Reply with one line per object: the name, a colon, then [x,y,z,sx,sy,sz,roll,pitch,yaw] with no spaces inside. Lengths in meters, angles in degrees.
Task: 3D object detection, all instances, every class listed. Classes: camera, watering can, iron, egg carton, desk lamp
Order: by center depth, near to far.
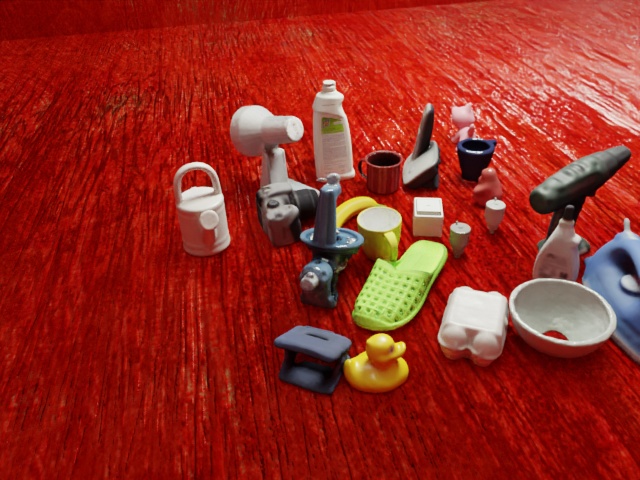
egg carton: [0.260,0.142,0.963,0.107,0.069,0.150,10,36,17]
iron: [0.539,0.083,0.971,0.118,0.141,0.258,1,35,5]
watering can: [-0.243,-0.068,1.186,0.101,0.194,0.172,-30,43,-34]
camera: [-0.066,-0.072,1.265,0.137,0.101,0.142,-13,36,-15]
desk lamp: [-0.105,-0.205,1.361,0.202,0.214,0.118,23,42,32]

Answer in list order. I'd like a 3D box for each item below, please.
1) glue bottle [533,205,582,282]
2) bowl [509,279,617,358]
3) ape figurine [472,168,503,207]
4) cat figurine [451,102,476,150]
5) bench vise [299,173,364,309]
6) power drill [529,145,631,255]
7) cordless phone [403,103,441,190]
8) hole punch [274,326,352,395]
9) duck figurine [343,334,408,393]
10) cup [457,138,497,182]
glue bottle: [0.443,0.012,1.051,0.077,0.173,0.037,22,42,31]
bowl: [0.395,0.141,0.953,0.167,0.075,0.167,-1,35,1]
ape figurine: [0.389,-0.126,1.326,0.078,0.092,0.076,-13,36,-15]
cat figurine: [0.402,-0.318,1.583,0.067,0.118,0.127,-4,35,-2]
bench vise: [0.022,0.004,1.045,0.121,0.220,0.207,-1,35,2]
power drill: [0.506,-0.069,1.135,0.230,0.209,0.075,-19,38,-23]
cordless phone: [0.252,-0.228,1.400,0.094,0.185,0.147,1,35,5]
hole punch: [-0.011,0.174,0.913,0.108,0.091,0.101,12,37,20]
duck figurine: [0.088,0.185,0.896,0.104,0.086,0.077,-5,35,-5]
cup: [0.393,-0.200,1.431,0.118,0.095,0.091,-23,40,-27]
